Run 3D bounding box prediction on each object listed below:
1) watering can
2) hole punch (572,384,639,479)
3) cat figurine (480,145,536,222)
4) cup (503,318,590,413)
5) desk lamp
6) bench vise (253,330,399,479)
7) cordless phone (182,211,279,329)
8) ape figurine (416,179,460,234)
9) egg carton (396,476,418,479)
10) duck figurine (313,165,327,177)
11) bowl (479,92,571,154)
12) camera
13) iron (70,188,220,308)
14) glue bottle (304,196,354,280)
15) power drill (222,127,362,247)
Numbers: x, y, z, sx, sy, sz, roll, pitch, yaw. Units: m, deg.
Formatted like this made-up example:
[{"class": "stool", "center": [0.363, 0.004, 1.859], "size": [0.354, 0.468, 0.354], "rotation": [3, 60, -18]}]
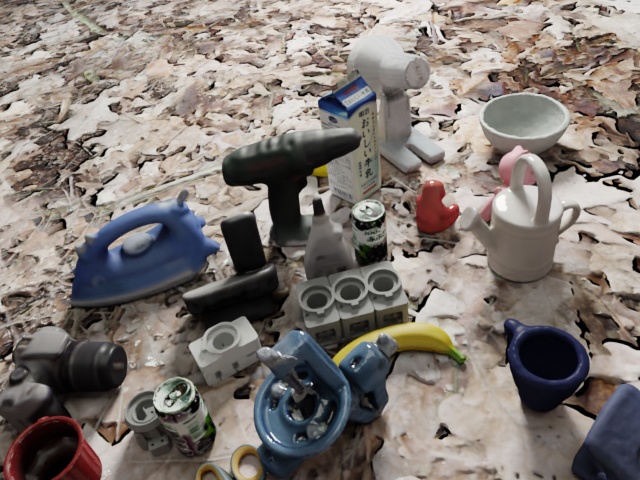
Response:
[{"class": "watering can", "center": [0.297, -0.034, 0.843], "size": [0.173, 0.194, 0.100], "rotation": [-26, 45, -17]}, {"class": "hole punch", "center": [0.349, 0.229, 0.628], "size": [0.100, 0.091, 0.109], "rotation": [29, 55, 34]}, {"class": "cat figurine", "center": [0.322, -0.098, 0.963], "size": [0.067, 0.118, 0.128], "rotation": [25, 53, 32]}, {"class": "cup", "center": [0.268, 0.161, 0.713], "size": [0.092, 0.095, 0.117], "rotation": [-25, 45, -16]}, {"class": "desk lamp", "center": [0.150, -0.274, 1.110], "size": [0.118, 0.214, 0.202], "rotation": [-26, 45, -17]}, {"class": "bench vise", "center": [-0.003, 0.157, 0.673], "size": [0.121, 0.220, 0.208], "rotation": [21, 51, 29]}, {"class": "cordless phone", "center": [-0.142, 0.039, 0.849], "size": [0.148, 0.185, 0.094], "rotation": [-22, 44, -13]}, {"class": "ape figurine", "center": [0.193, -0.062, 0.966], "size": [0.076, 0.092, 0.077], "rotation": [-33, 48, -23]}, {"class": "egg carton", "center": [0.065, 0.320, 0.598], "size": [0.150, 0.069, 0.107], "rotation": [-21, 44, -12]}, {"class": "duck figurine", "center": [0.014, -0.179, 1.127], "size": [0.104, 0.086, 0.077], "rotation": [-4, 43, 6]}, {"class": "bowl", "center": [0.389, -0.211, 1.104], "size": [0.167, 0.075, 0.167], "rotation": [-5, 43, 5]}, {"class": "camera", "center": [-0.351, 0.184, 0.793], "size": [0.136, 0.101, 0.143], "rotation": [-2, 43, 8]}, {"class": "iron", "center": [-0.306, 0.011, 0.939], "size": [0.259, 0.142, 0.118], "rotation": [-24, 45, -15]}, {"class": "glue bottle", "center": [0.008, 0.003, 0.869], "size": [0.078, 0.173, 0.037], "rotation": [-9, 43, 1]}, {"class": "power drill", "center": [-0.038, -0.089, 0.950], "size": [0.229, 0.209, 0.075], "rotation": [-3, 43, 7]}]
